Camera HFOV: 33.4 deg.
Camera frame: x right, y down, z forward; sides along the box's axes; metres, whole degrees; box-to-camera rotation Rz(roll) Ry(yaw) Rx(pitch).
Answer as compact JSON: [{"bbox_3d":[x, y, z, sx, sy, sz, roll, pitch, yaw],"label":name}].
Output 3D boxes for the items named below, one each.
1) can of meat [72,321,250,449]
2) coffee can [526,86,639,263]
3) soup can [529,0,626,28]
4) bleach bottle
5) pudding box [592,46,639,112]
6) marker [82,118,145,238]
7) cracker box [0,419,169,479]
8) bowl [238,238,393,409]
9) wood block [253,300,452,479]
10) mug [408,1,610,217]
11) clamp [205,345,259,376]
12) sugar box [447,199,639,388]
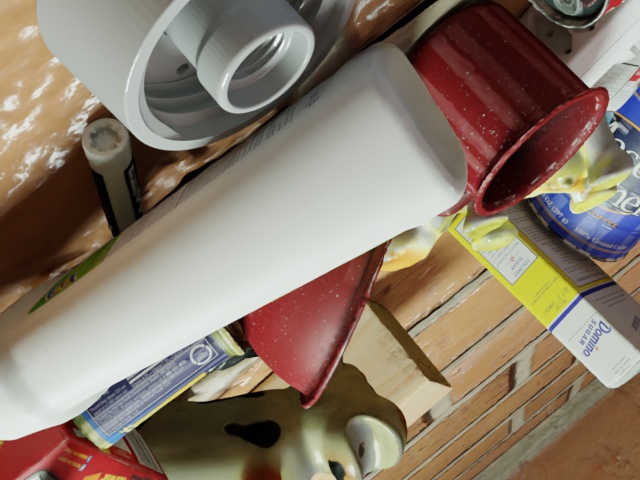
[{"bbox_3d":[-0.087,0.057,0.547,0.084,0.057,0.102,-37,180,-2],"label":"can of meat"},{"bbox_3d":[0.237,-0.066,0.814,0.102,0.103,0.140,-18,151,-46],"label":"coffee can"},{"bbox_3d":[0.151,-0.157,0.523,0.102,0.068,0.068,-33,159,-19],"label":"soup can"},{"bbox_3d":[-0.061,0.014,0.448,0.251,0.068,0.102,-31,-172,16],"label":"bleach bottle"},{"bbox_3d":[0.202,-0.136,0.702,0.089,0.039,0.114,-8,141,-54],"label":"pudding box"},{"bbox_3d":[-0.088,-0.014,0.478,0.020,0.020,0.121,-33,159,-18],"label":"marker"},{"bbox_3d":[-0.203,0.158,0.566,0.213,0.072,0.164,-37,159,-4],"label":"cracker box"},{"bbox_3d":[-0.004,0.001,0.541,0.162,0.055,0.162,-161,-89,-85],"label":"bowl"},{"bbox_3d":[-0.005,0.150,0.868,0.206,0.090,0.090,-42,160,8],"label":"wood block"},{"bbox_3d":[0.087,-0.066,0.583,0.117,0.081,0.093,-49,158,23],"label":"mug"},{"bbox_3d":[-0.059,0.062,0.663,0.171,0.039,0.120,-21,155,-29],"label":"clamp"},{"bbox_3d":[0.188,0.035,0.834,0.048,0.176,0.093,-50,158,25],"label":"sugar box"}]
